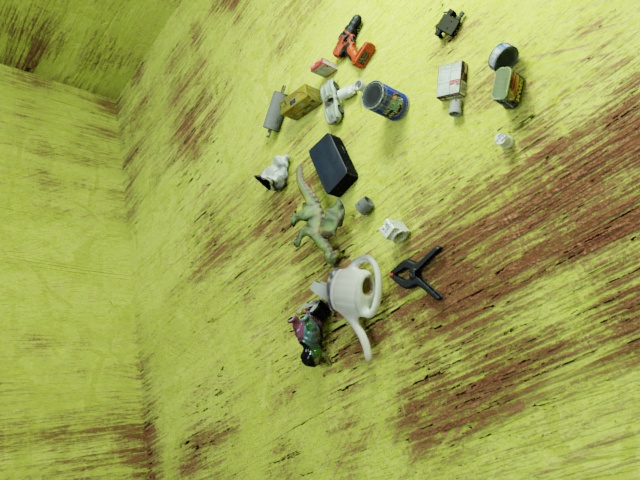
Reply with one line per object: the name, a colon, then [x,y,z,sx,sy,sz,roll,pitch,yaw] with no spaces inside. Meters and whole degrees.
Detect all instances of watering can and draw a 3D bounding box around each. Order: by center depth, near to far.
watering can: [0.115,0.221,1.751,0.224,0.103,0.350,-1,80,48]

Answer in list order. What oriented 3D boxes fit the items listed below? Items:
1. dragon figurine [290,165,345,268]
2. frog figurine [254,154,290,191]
dragon figurine: [0.006,-0.097,1.930,0.241,0.122,0.411,-8,87,42]
frog figurine: [-0.184,-0.293,2.221,0.162,0.121,0.137,-50,27,-23]
